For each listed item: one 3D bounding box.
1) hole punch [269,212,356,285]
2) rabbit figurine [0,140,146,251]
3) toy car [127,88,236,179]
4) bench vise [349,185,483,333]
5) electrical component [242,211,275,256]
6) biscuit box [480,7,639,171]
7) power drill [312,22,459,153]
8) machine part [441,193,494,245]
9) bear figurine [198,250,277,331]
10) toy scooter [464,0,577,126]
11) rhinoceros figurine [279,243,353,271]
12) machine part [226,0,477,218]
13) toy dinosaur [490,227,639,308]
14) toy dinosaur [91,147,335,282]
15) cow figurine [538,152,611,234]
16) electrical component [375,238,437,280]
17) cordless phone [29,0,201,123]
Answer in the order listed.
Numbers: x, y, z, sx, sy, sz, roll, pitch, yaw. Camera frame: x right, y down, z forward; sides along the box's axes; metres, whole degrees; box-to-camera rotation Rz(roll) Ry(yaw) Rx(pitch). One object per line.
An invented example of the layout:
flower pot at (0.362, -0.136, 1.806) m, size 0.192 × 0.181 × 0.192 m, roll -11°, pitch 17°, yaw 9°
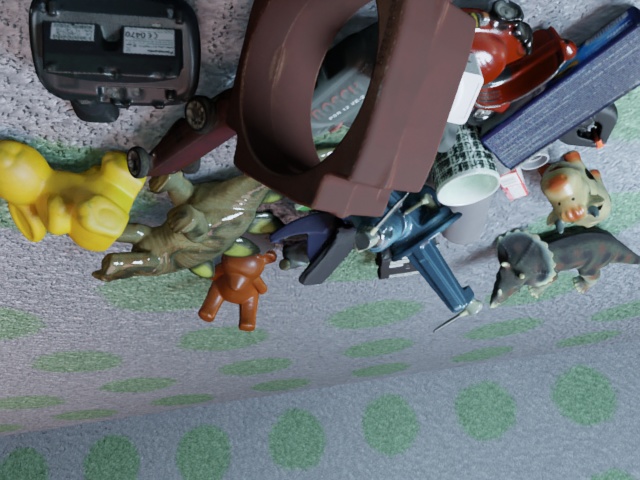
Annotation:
hole punch at (-0.002, -0.002, 0.807) m, size 0.116 × 0.092 × 0.142 m, roll -46°, pitch 162°, yaw 9°
rabbit figurine at (-0.328, -0.064, 0.670) m, size 0.173 × 0.122 × 0.162 m, roll 28°, pitch 149°, yaw -32°
toy car at (-0.146, -0.118, 0.615) m, size 0.202 × 0.053 × 0.089 m, roll -19°, pitch 180°, yaw 43°
bench vise at (0.143, 0.011, 0.754) m, size 0.129 × 0.240 × 0.223 m, roll -37°, pitch 176°, yaw 26°
electrical component at (-0.101, -0.005, 0.896) m, size 0.094 × 0.021 × 0.063 m, roll -40°, pitch 113°, yaw 18°
biscuit box at (0.284, -0.167, 0.615) m, size 0.062 × 0.059 × 0.202 m, roll 40°, pitch 131°, yaw -16°
power drill at (0.045, -0.141, 0.634) m, size 0.207 × 0.086 × 0.232 m, roll 20°, pitch 142°, yaw -33°
machine part at (0.234, -0.058, 0.863) m, size 0.079 × 0.079 × 0.243 m, roll -10°, pitch 155°, yaw 5°
bear figurine at (-0.151, 0.080, 0.990) m, size 0.120 × 0.132 × 0.196 m, roll 16°, pitch 157°, yaw -9°
toy scooter at (0.190, -0.190, 0.561) m, size 0.135 × 0.075 × 0.183 m, roll -21°, pitch 156°, yaw 29°
rhinoceros figurine at (0.012, 0.006, 0.926) m, size 0.190 × 0.073 × 0.112 m, roll -17°, pitch 164°, yaw 28°
machine part at (0.014, -0.132, 0.444) m, size 0.087 × 0.201 × 0.201 m, roll 7°, pitch -164°, yaw -40°
toy dinosaur at (0.525, 0.031, 1.116) m, size 0.405 × 0.131 × 0.192 m, roll -14°, pitch 156°, yaw -1°
toy dinosaur at (-0.159, -0.032, 0.778) m, size 0.472 × 0.105 × 0.198 m, roll -26°, pitch 158°, yaw 25°
cow figurine at (0.395, -0.067, 0.834) m, size 0.085 × 0.127 × 0.194 m, roll -29°, pitch 151°, yaw 33°
electrical component at (0.168, 0.025, 1.049) m, size 0.115 × 0.058 × 0.134 m, roll -9°, pitch 156°, yaw -3°
cordless phone at (-0.194, -0.157, 0.534) m, size 0.147 × 0.088 × 0.184 m, roll -2°, pitch 166°, yaw -14°
